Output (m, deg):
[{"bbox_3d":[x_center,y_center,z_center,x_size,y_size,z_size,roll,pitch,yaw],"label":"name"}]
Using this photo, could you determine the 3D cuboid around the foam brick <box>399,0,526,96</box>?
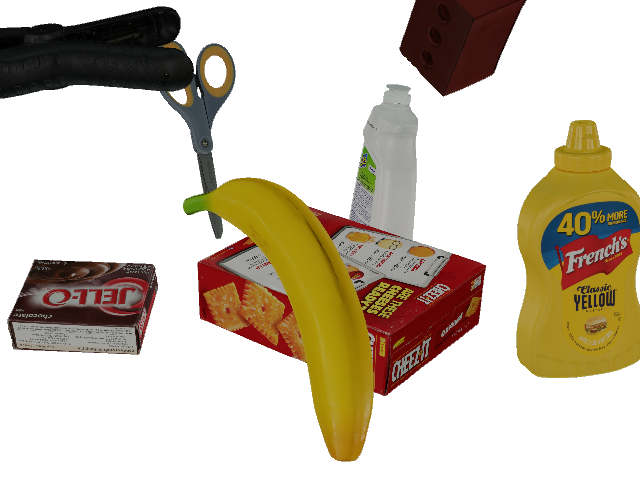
[{"bbox_3d":[0.096,-0.148,0.731,0.051,0.053,0.078,-28,-25,-27],"label":"foam brick"}]

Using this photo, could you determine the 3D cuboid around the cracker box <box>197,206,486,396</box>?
[{"bbox_3d":[0.019,0.049,0.987,0.214,0.072,0.163,20,32,33],"label":"cracker box"}]

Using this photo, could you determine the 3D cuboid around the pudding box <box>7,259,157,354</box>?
[{"bbox_3d":[-0.206,0.057,0.935,0.113,0.039,0.090,0,33,2],"label":"pudding box"}]

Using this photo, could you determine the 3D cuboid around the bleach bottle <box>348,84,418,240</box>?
[{"bbox_3d":[0.076,-0.054,1.242,0.068,0.251,0.103,-2,22,-23],"label":"bleach bottle"}]

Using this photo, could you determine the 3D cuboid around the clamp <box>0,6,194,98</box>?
[{"bbox_3d":[-0.160,-0.117,0.660,0.171,0.039,0.120,-1,21,-2],"label":"clamp"}]

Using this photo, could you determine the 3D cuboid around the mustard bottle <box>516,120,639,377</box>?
[{"bbox_3d":[0.197,0.005,0.805,0.096,0.192,0.058,-6,17,-10],"label":"mustard bottle"}]

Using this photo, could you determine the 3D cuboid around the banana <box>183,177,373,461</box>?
[{"bbox_3d":[-0.012,0.029,0.618,0.037,0.198,0.070,-1,-41,-45],"label":"banana"}]

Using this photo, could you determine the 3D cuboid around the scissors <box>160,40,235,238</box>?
[{"bbox_3d":[-0.107,-0.112,1.083,0.096,0.202,0.016,-29,13,-29],"label":"scissors"}]
